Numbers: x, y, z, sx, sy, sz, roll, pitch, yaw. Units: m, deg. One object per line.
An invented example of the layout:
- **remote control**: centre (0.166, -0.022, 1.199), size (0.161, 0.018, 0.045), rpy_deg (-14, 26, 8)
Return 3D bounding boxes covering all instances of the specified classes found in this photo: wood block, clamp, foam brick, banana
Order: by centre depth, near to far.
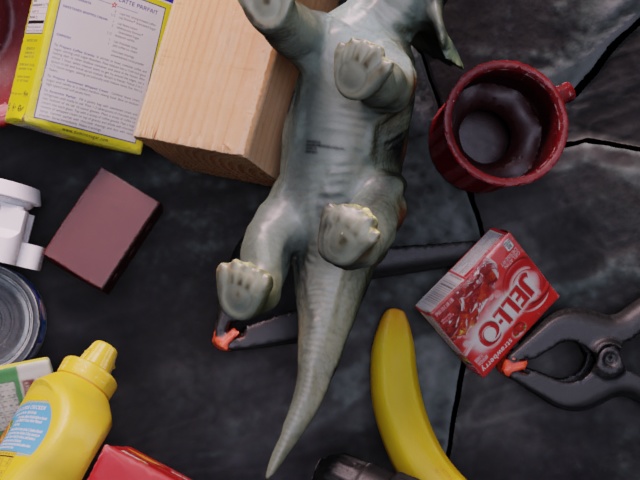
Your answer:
- **wood block**: centre (-0.051, -0.152, 0.774), size (0.091, 0.090, 0.206), rpy_deg (13, 82, 20)
- **foam brick**: centre (-0.157, -0.005, 0.777), size (0.051, 0.053, 0.078), rpy_deg (33, 82, -3)
- **banana**: centre (0.080, 0.143, 0.777), size (0.069, 0.037, 0.198), rpy_deg (-32, 64, -3)
- **clamp**: centre (-0.005, 0.001, 0.803), size (0.209, 0.036, 0.164), rpy_deg (-35, 89, -13)
- **clamp**: centre (0.224, 0.080, 0.823), size (0.171, 0.039, 0.120), rpy_deg (4, 82, -7)

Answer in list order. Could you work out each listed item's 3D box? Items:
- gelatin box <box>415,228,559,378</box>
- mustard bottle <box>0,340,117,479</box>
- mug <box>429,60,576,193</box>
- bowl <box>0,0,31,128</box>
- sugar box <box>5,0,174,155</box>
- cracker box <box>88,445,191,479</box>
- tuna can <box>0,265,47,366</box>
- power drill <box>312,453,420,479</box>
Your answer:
- **gelatin box**: centre (0.128, 0.046, 0.807), size (0.089, 0.030, 0.073), rpy_deg (-44, 113, -8)
- **mustard bottle**: centre (-0.186, 0.148, 0.691), size (0.058, 0.096, 0.191), rpy_deg (39, 59, -22)
- **mug**: centre (0.139, -0.086, 0.808), size (0.117, 0.081, 0.093), rpy_deg (-31, 89, -9)
- **bowl**: centre (-0.249, -0.159, 0.745), size (0.161, 0.055, 0.162), rpy_deg (-7, 102, -34)
- **sugar box**: centre (-0.154, -0.156, 0.751), size (0.093, 0.048, 0.176), rpy_deg (13, 88, -38)
- **cracker box**: centre (-0.109, 0.261, 0.668), size (0.164, 0.072, 0.213), rpy_deg (27, 82, 7)
- **tuna can**: centre (-0.242, 0.059, 0.769), size (0.086, 0.034, 0.086), rpy_deg (1, 84, -7)
- **power drill**: centre (0.049, 0.252, 0.700), size (0.185, 0.057, 0.187), rpy_deg (21, 82, 24)
